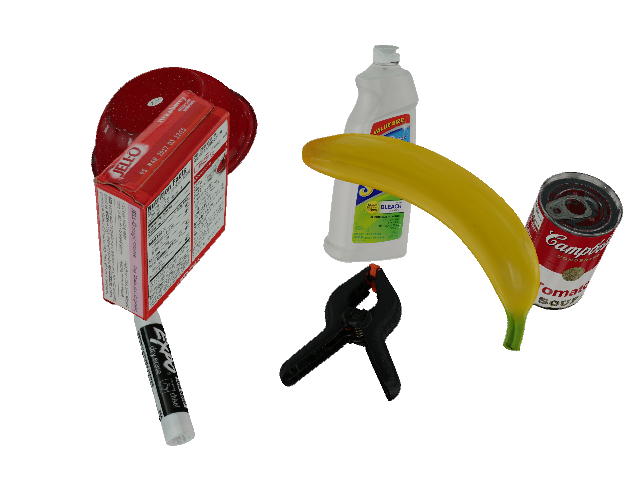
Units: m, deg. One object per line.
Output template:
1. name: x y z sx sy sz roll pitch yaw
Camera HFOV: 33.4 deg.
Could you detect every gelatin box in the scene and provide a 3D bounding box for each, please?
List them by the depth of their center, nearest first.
1. gelatin box: -0.075 -0.016 0.514 0.030 0.089 0.073 25 51 14

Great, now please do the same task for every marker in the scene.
1. marker: -0.106 0.074 0.694 0.020 0.121 0.020 -16 -27 -9

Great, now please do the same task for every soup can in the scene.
1. soup can: 0.201 0.002 0.888 0.068 0.068 0.102 0 -40 -8

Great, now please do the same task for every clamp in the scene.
1. clamp: 0.045 0.094 1.077 0.120 0.039 0.171 17 50 19

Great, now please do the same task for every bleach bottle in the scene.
1. bleach bottle: 0.062 -0.103 1.261 0.102 0.251 0.068 -4 20 -20

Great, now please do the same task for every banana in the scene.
1. banana: 0.075 -0.019 0.691 0.198 0.069 0.037 44 -2 18

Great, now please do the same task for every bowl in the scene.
1. bowl: -0.143 -0.109 0.977 0.162 0.162 0.055 0 -41 17
